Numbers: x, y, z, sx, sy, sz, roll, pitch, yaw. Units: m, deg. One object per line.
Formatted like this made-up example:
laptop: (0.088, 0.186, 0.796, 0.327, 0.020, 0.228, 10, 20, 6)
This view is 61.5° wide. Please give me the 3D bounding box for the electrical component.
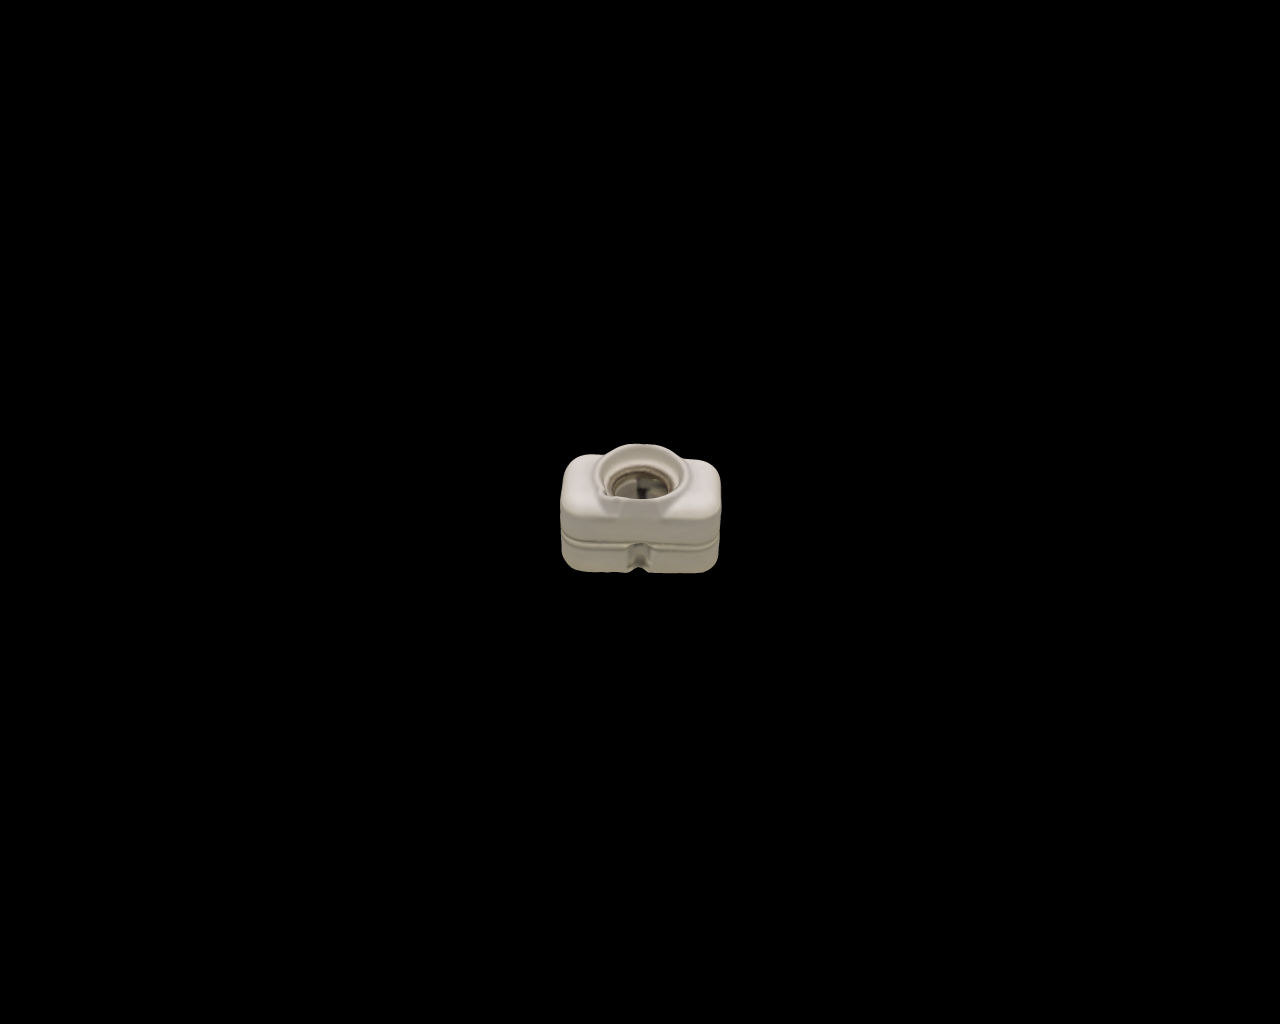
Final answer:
electrical component: (0.001, -0.003, 0.650, 0.095, 0.059, 0.054, 2, 43, 2)
